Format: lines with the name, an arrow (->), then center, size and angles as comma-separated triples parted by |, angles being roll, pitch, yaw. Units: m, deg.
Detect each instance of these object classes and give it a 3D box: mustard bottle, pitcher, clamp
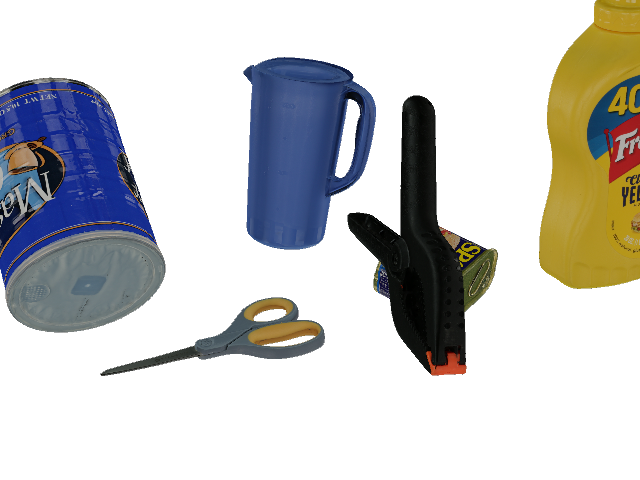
mustard bottle -> 0.181, -0.070, 0.643 | 0.096, 0.192, 0.058 | -14, 29, -20
pitcher -> -0.026, -0.113, 1.417 | 0.144, 0.243, 0.149 | -3, 24, -22
clamp -> 0.075, 0.004, 0.825 | 0.036, 0.210, 0.165 | -1, -42, -19

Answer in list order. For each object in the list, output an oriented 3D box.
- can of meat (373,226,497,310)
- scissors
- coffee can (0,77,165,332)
can of meat -> 0.114, 0.031, 1.068 | 0.084, 0.057, 0.101 | 27, 44, 29
scissors -> -0.098, 0.087, 0.979 | 0.201, 0.016, 0.096 | -4, 29, -5
coffee can -> -0.173, -0.024, 0.719 | 0.102, 0.140, 0.103 | -17, -32, -11
